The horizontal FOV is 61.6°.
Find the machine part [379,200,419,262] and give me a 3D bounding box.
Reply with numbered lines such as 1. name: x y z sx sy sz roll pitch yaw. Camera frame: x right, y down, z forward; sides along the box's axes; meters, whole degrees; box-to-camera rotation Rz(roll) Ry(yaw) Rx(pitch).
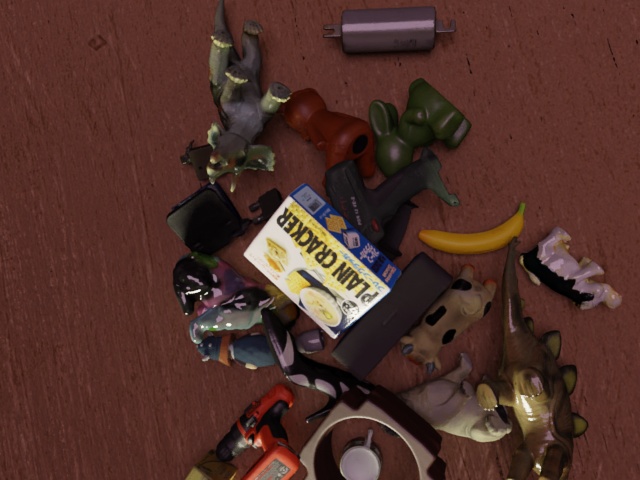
1. machine part: 0.125 -0.016 0.973 0.084 0.039 0.139 29 83 -21

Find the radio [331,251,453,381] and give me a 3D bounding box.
1. radio: 0.123 0.127 0.926 0.073 0.131 0.229 43 92 8

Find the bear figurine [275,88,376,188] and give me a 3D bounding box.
1. bear figurine: 0.002 -0.192 0.984 0.120 0.131 0.196 -30 47 -33

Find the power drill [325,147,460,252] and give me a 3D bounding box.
1. power drill: 0.124 -0.046 0.903 0.207 0.086 0.232 -25 100 9

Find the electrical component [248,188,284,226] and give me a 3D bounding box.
1. electrical component: -0.090 -0.066 1.010 0.094 0.021 0.063 -29 51 14

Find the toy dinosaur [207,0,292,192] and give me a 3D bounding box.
1. toy dinosaur: -0.153 -0.267 0.985 0.131 0.192 0.405 6 50 -24

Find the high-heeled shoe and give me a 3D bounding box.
1. high-heeled shoe: 0.001 0.206 0.941 0.145 0.086 0.248 -26 100 -14

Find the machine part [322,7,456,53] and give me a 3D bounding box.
1. machine part: 0.125 -0.385 0.988 0.243 0.079 0.079 2 86 7

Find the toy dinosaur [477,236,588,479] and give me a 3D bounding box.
1. toy dinosaur: 0.338 0.229 0.857 0.105 0.198 0.471 -11 87 40

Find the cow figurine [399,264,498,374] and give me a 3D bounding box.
1. cow figurine: 0.209 0.143 0.910 0.085 0.127 0.195 40 122 2

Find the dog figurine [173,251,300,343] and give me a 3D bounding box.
1. dog figurine: -0.135 0.092 0.973 0.219 0.108 0.191 -15 102 2

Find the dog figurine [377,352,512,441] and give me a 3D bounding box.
1. dog figurine: 0.212 0.308 0.932 0.190 0.121 0.172 -37 93 26

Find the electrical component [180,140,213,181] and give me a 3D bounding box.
1. electrical component: -0.216 -0.160 1.039 0.102 0.045 0.078 -19 112 9

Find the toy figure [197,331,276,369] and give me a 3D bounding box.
1. toy figure: -0.151 0.205 0.996 0.155 0.064 0.057 0 123 12

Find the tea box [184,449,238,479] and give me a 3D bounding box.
1. tea box: -0.231 0.478 0.968 0.068 0.098 0.169 33 93 9

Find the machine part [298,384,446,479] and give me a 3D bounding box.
1. machine part: 0.084 0.354 0.866 0.202 0.087 0.201 37 105 13

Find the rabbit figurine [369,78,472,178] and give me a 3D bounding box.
1. rabbit figurine: 0.155 -0.192 0.955 0.159 0.121 0.170 46 108 12

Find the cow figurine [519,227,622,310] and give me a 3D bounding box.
1. cow figurine: 0.429 0.066 0.920 0.098 0.068 0.167 -42 79 9

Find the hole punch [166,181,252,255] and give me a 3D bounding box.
1. hole punch: -0.214 -0.040 1.016 0.142 0.092 0.115 -34 113 2
